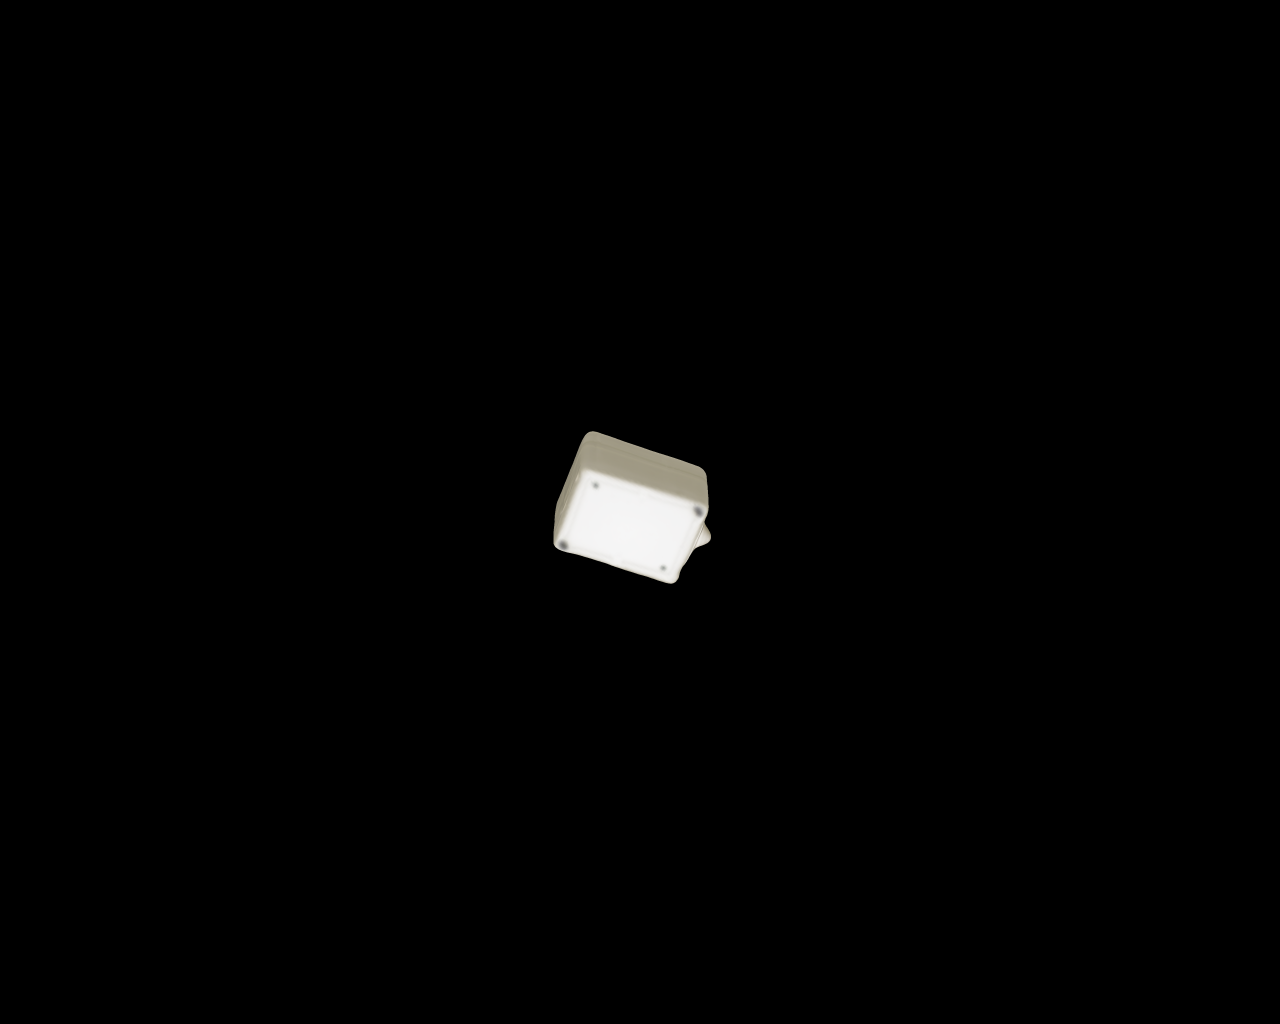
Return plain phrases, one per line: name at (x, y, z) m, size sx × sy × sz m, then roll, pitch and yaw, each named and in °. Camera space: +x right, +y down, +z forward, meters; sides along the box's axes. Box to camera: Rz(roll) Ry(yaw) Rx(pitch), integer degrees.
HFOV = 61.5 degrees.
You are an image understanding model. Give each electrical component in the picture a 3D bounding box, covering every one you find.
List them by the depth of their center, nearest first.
electrical component at (0.001, -0.003, 0.650) m, size 0.096 × 0.061 × 0.061 m, roll 18°, pitch 29°, yaw -10°
